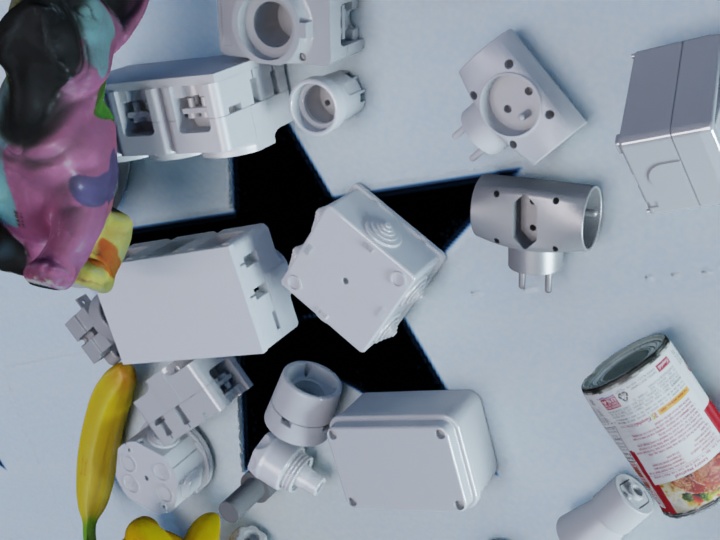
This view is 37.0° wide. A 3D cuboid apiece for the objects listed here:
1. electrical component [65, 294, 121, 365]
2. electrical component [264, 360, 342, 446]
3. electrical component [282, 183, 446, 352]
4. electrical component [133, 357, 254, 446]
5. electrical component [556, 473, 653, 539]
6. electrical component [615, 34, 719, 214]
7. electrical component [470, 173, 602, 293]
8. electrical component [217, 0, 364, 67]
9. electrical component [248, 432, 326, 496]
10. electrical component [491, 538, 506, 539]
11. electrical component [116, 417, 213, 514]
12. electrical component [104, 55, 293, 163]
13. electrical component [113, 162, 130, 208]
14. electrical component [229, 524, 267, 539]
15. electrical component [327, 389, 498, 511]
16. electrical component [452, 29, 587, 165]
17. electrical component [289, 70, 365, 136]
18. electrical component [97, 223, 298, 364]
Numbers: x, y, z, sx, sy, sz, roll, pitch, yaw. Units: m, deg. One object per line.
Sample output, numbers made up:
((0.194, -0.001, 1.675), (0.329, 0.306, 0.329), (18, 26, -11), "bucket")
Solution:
((-0.223, 0.046, 0.947), (0.066, 0.048, 0.055), (54, 134, 0), "electrical component")
((-0.044, 0.106, 0.863), (0.055, 0.055, 0.047), (29, 119, 17), "electrical component")
((0.000, 0.000, 0.793), (0.100, 0.048, 0.099), (40, 125, 9), "electrical component")
((-0.146, 0.102, 0.922), (0.089, 0.050, 0.055), (-34, 92, 36), "electrical component")
((0.178, 0.177, 0.772), (0.044, 0.044, 0.065), (42, 121, 8), "electrical component")
((0.191, -0.089, 0.619), (0.061, 0.096, 0.061), (-8, 136, 32), "electrical component")
((0.117, -0.022, 0.718), (0.077, 0.043, 0.079), (9, 116, 27), "electrical component")
((-0.050, -0.172, 0.742), (0.089, 0.056, 0.050), (12, 116, 26), "electrical component")
((-0.059, 0.166, 0.904), (0.062, 0.043, 0.043), (29, 123, 15), "electrical component")
((0.103, 0.241, 0.835), (0.045, 0.055, 0.045), (12, 117, 26), "electrical component")
((-0.178, 0.175, 0.973), (0.080, 0.051, 0.080), (12, 117, 25), "electrical component")
((-0.136, -0.118, 0.795), (0.150, 0.089, 0.061), (1, 112, 30), "electrical component")
((-0.233, -0.074, 0.868), (0.064, 0.099, 0.099), (24, 121, 13), "electrical component")
((-0.108, 0.262, 0.980), (0.035, 0.035, 0.061), (34, 126, 13), "electrical component")
((0.039, 0.139, 0.826), (0.113, 0.057, 0.078), (-6, 108, 32), "electrical component")
((0.092, -0.101, 0.697), (0.077, 0.044, 0.079), (51, 127, 1), "electrical component")
((-0.022, -0.119, 0.755), (0.040, 0.046, 0.040), (12, 117, 26), "electrical component")
((-0.133, 0.020, 0.872), (0.150, 0.062, 0.089), (-7, 107, 33), "electrical component")
